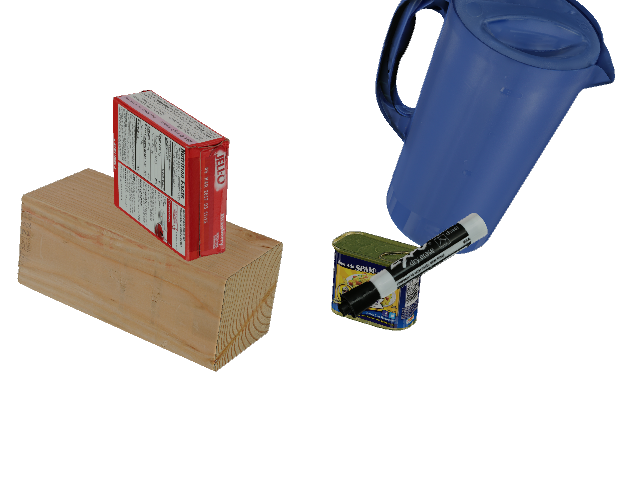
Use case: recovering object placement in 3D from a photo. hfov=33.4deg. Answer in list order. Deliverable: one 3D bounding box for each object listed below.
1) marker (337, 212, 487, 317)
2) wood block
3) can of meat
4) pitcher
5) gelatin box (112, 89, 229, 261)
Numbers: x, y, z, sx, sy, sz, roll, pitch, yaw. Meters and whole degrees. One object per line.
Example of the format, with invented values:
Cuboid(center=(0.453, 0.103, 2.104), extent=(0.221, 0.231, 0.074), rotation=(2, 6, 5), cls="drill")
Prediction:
Cuboid(center=(0.064, 0.018, 0.749), extent=(0.121, 0.020, 0.020), rotation=(-31, 8, -13), cls="marker")
Cuboid(center=(-0.147, 0.020, 0.909), extent=(0.206, 0.090, 0.090), rotation=(21, 27, 21), cls="wood block")
Cuboid(center=(0.062, 0.045, 1.182), extent=(0.102, 0.084, 0.057), rotation=(16, 26, 27), cls="can of meat")
Cuboid(center=(0.132, -0.108, 0.946), extent=(0.144, 0.149, 0.243), rotation=(-10, -38, -27), cls="pitcher")
Cuboid(center=(-0.089, -0.039, 0.628), extent=(0.030, 0.073, 0.089), rotation=(-18, 35, -35), cls="gelatin box")
